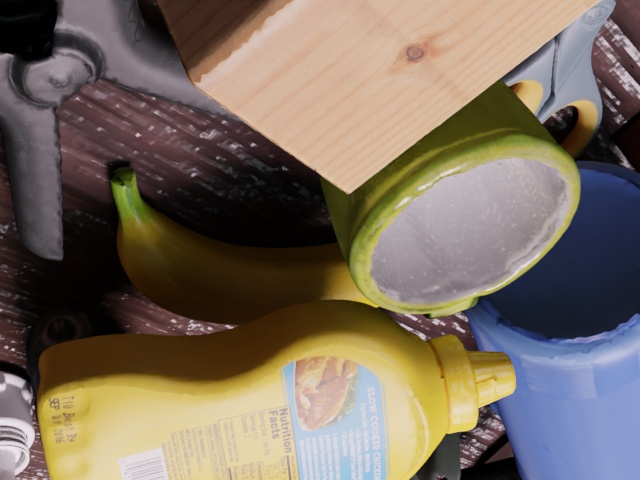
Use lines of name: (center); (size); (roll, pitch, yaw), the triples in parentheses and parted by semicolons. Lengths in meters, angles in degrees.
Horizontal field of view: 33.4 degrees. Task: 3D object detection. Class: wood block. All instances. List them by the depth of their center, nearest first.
wood block: (0.050, -0.121, 0.329); (0.206, 0.090, 0.090); (-37, 142, 18)

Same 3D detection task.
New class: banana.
banana: (-0.015, 0.012, 0.503); (0.197, 0.037, 0.070); (7, 136, -34)

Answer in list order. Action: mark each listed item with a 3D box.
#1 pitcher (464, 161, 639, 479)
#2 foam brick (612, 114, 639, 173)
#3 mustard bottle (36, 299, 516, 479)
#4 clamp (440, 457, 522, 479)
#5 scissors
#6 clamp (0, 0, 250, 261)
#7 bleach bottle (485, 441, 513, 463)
pitcher: (0.160, 0.066, 0.570); (0.149, 0.145, 0.242); (-26, 145, 5)
foam brick: (0.197, -0.051, 0.528); (0.052, 0.051, 0.078); (22, 124, -43)
mustard bottle: (-0.013, 0.072, 0.440); (0.191, 0.058, 0.096); (-10, 120, -7)
clamp: (0.056, 0.203, 0.689); (0.209, 0.036, 0.164); (-23, 142, -16)
scissors: (0.124, -0.091, 0.468); (0.096, 0.016, 0.202); (13, 131, -40)
clamp: (-0.097, -0.058, 0.370); (0.120, 0.039, 0.171); (-39, 136, 9)
bleach bottle: (0.170, 0.165, 0.776); (0.102, 0.068, 0.251); (23, 127, -40)
